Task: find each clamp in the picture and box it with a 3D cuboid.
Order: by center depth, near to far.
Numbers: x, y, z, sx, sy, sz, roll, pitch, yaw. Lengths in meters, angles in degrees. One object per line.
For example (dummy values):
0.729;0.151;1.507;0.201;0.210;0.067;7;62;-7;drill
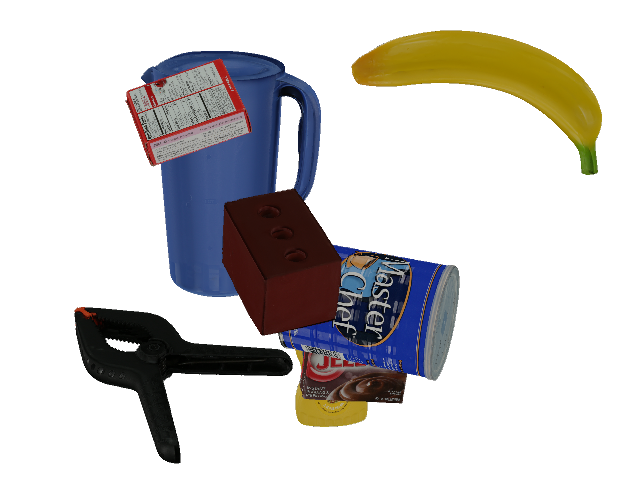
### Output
-0.142;0.110;0.983;0.210;0.036;0.164;29;40;34;clamp

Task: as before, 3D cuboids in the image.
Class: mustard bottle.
0.015;0.150;1.417;0.096;0.192;0.058;-2;17;-5;mustard bottle

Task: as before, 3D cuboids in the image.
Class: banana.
0.123;-0.111;0.756;0.197;0.069;0.037;21;-2;-8;banana

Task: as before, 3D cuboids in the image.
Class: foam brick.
-0.027;0.013;0.685;0.052;0.051;0.078;-12;44;-22;foam brick

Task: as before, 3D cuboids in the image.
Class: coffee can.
0.045;0.061;0.955;0.140;0.103;0.102;10;3;16;coffee can

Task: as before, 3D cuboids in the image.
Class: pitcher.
-0.094;-0.068;1.103;0.144;0.243;0.149;-11;25;-28;pitcher

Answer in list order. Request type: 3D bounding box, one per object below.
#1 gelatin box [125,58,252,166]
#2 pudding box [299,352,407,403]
-0.110;-0.106;0.885;0.089;0.073;0.030;-21;-41;-7;gelatin box
0.039;0.126;1.150;0.113;0.090;0.039;3;24;-10;pudding box
